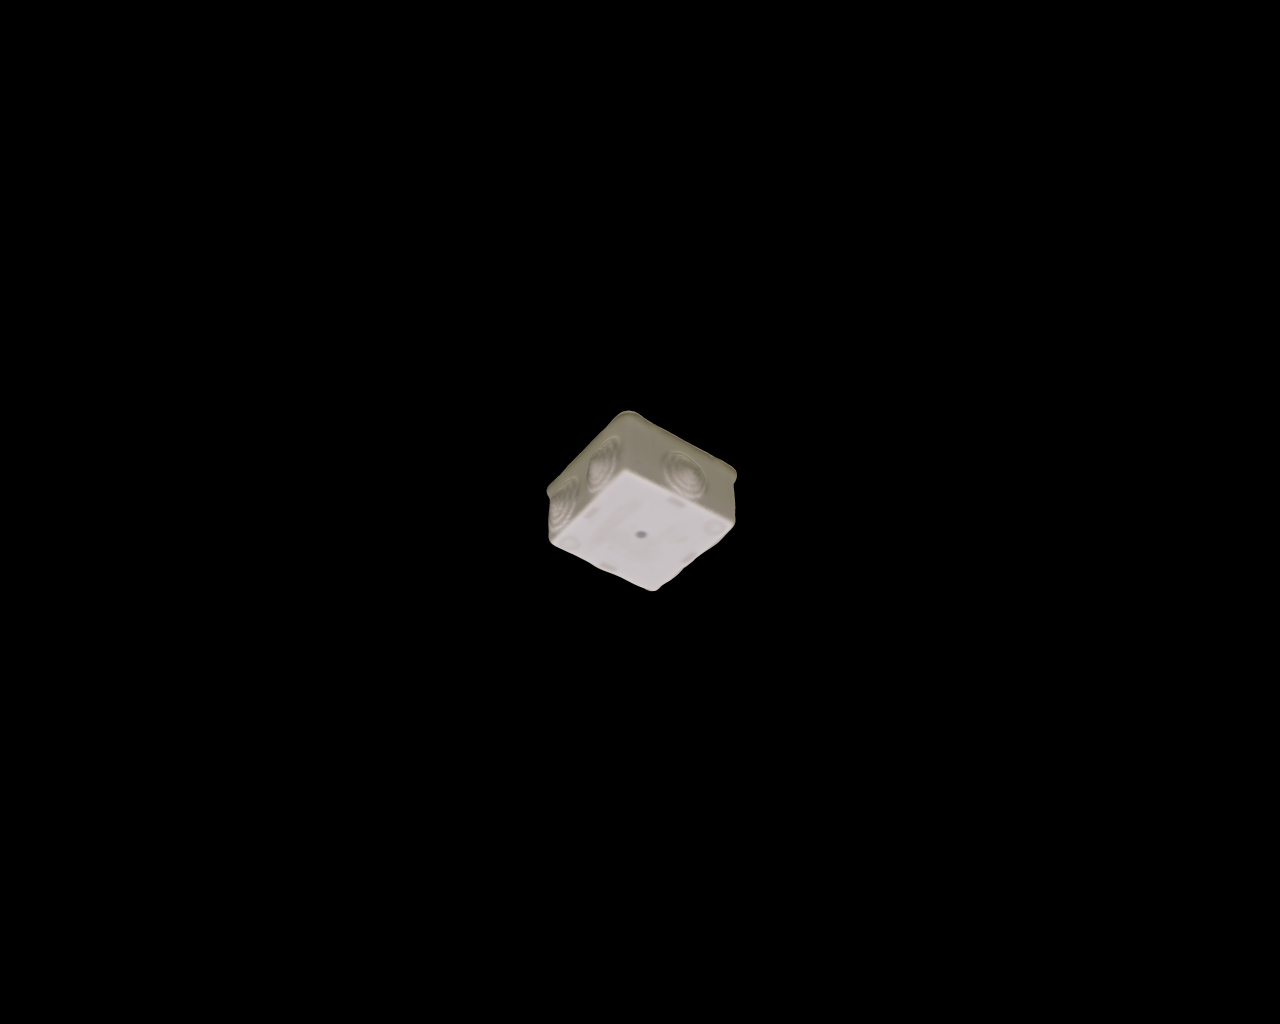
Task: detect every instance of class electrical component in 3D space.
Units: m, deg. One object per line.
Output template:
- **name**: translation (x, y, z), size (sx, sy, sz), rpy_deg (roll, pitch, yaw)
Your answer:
- **electrical component**: translation (0.001, -0.003, 0.650), size (0.100, 0.048, 0.099), rpy_deg (27, -49, -26)
